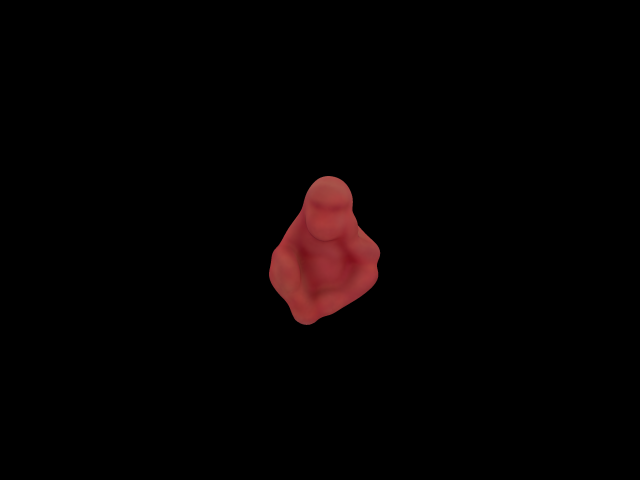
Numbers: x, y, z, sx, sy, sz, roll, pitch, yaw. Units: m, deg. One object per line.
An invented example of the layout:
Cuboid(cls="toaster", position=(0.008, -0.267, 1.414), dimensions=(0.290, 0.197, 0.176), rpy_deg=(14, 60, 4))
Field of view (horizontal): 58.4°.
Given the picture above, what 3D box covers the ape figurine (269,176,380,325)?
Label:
Cuboid(cls="ape figurine", position=(0.004, 0.001, 0.400), dimensions=(0.078, 0.092, 0.076), rpy_deg=(0, 21, 0))
